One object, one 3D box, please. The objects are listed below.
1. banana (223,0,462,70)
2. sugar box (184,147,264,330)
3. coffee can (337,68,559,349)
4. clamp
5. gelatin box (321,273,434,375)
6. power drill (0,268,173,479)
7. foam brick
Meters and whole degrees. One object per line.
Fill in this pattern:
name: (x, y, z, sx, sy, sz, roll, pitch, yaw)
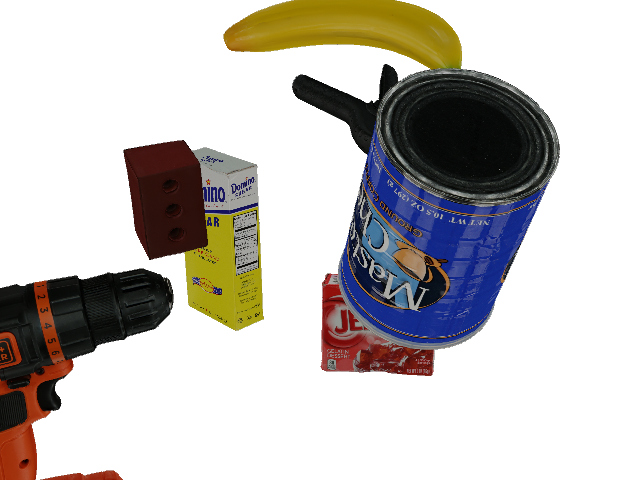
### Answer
banana: (0.025, -0.158, 0.813, 0.198, 0.069, 0.037, 13, -39, 18)
sugar box: (-0.106, -0.002, 1.128, 0.048, 0.176, 0.093, -22, 28, -36)
coffee can: (0.071, -0.016, 0.632, 0.102, 0.103, 0.140, 0, -38, -10)
clamp: (0.047, -0.123, 1.061, 0.120, 0.039, 0.171, -10, 41, -16)
gelatin box: (0.045, 0.066, 0.834, 0.089, 0.073, 0.030, 2, 16, 6)
power drill: (-0.174, 0.113, 0.695, 0.184, 0.188, 0.057, -12, 25, -8)
foam brick: (-0.125, -0.034, 0.869, 0.053, 0.078, 0.051, -13, 32, -17)
